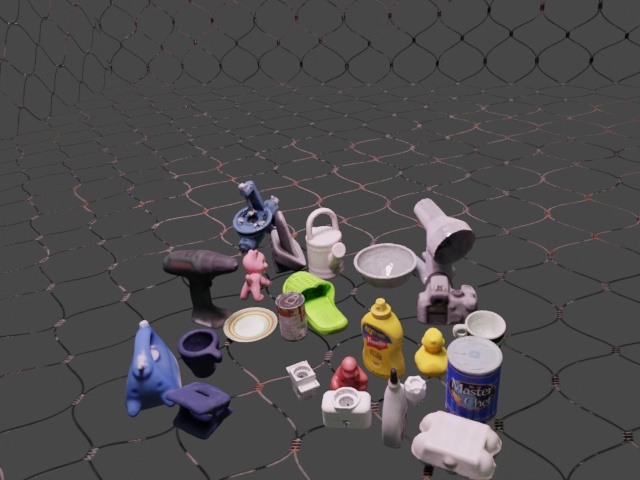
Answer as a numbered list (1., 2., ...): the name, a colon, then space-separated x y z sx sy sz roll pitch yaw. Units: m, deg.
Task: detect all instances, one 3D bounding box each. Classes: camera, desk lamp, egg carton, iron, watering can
1. camera: 0.308 0.130 1.397 0.143 0.101 0.137 0 31 9
2. desk lamp: 0.301 0.012 1.486 0.118 0.214 0.202 -16 32 -16
3. egg carton: 0.245 0.374 1.032 0.150 0.069 0.107 10 34 25
4. iron: -0.378 0.257 1.258 0.119 0.142 0.257 -12 32 -11
5. watering can: 0.016 0.005 1.562 0.172 0.194 0.101 21 40 37

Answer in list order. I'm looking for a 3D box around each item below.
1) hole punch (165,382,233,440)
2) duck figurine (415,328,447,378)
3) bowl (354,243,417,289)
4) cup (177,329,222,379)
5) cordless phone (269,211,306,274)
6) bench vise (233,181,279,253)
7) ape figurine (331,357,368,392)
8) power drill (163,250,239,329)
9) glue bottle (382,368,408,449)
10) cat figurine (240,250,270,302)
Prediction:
1. hole punch: -0.245 0.330 1.164 0.108 0.091 0.101 14 36 29
2. duck figurine: 0.245 0.238 1.243 0.077 0.086 0.104 1 32 11
3. bowl: 0.176 0.081 1.525 0.167 0.075 0.167 -4 31 3
4. cup: -0.253 0.264 1.272 0.117 0.095 0.092 18 38 34
5. cordless phone: -0.100 -0.013 1.619 0.094 0.185 0.147 -12 31 -10
6. bench vise: -0.199 -0.097 1.741 0.121 0.220 0.207 0 31 9
7. ape figurine: 0.060 0.283 1.191 0.077 0.092 0.076 0 31 9
8. power drill: -0.281 0.113 1.417 0.228 0.209 0.076 12 35 26
9. glue bottle: 0.139 0.304 1.066 0.037 0.173 0.078 7 33 20
10. cat figurine: -0.178 0.084 1.536 0.067 0.118 0.128 0 31 10
